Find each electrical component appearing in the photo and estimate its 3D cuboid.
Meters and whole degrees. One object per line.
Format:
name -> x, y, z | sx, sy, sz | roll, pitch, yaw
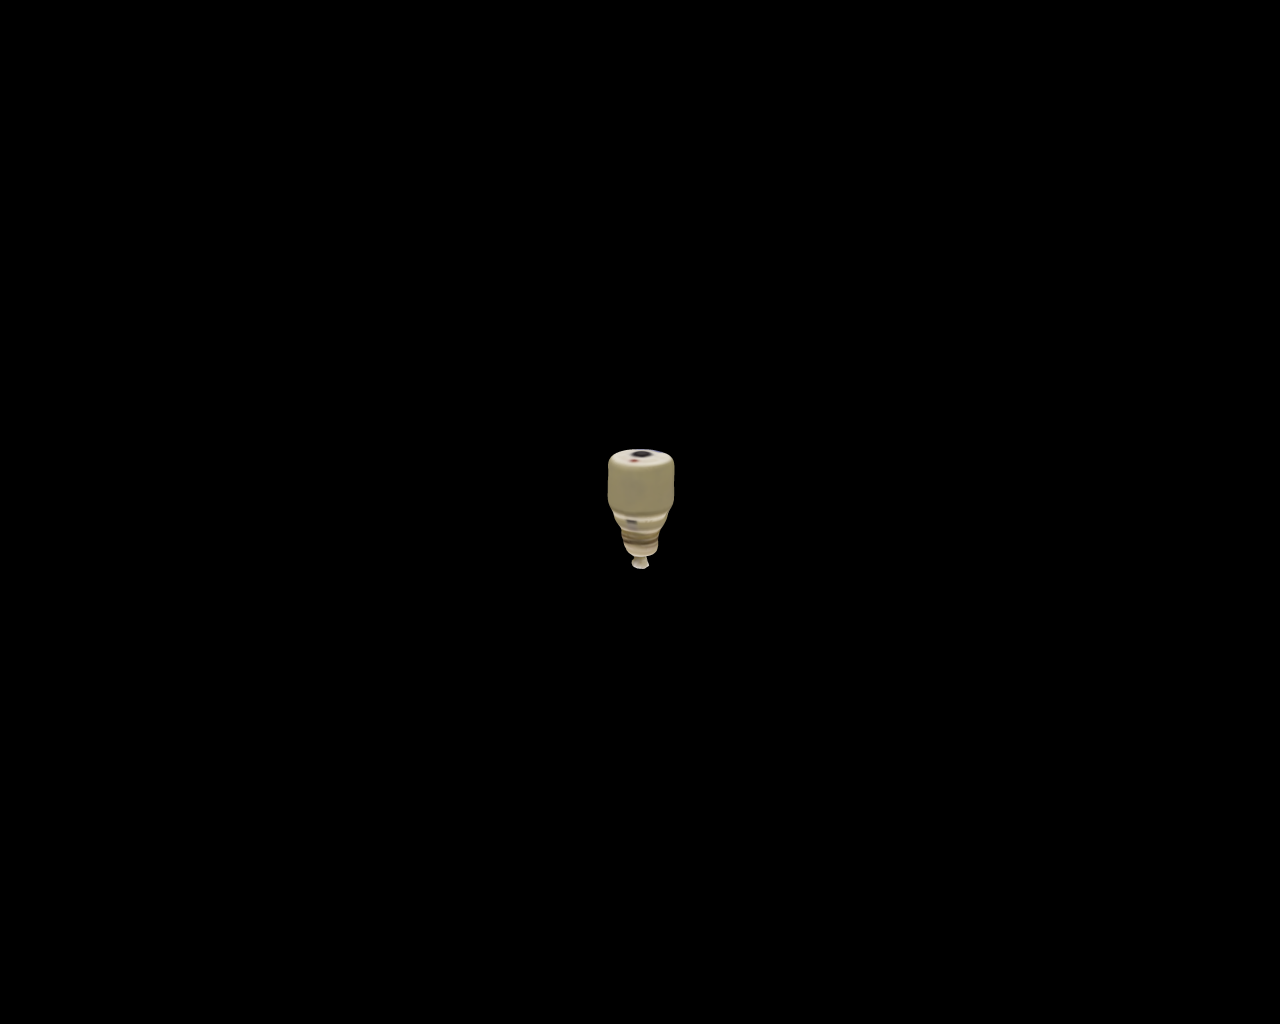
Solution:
electrical component -> 0.001, -0.003, 0.650 | 0.040, 0.078, 0.040 | 0, 19, 0
